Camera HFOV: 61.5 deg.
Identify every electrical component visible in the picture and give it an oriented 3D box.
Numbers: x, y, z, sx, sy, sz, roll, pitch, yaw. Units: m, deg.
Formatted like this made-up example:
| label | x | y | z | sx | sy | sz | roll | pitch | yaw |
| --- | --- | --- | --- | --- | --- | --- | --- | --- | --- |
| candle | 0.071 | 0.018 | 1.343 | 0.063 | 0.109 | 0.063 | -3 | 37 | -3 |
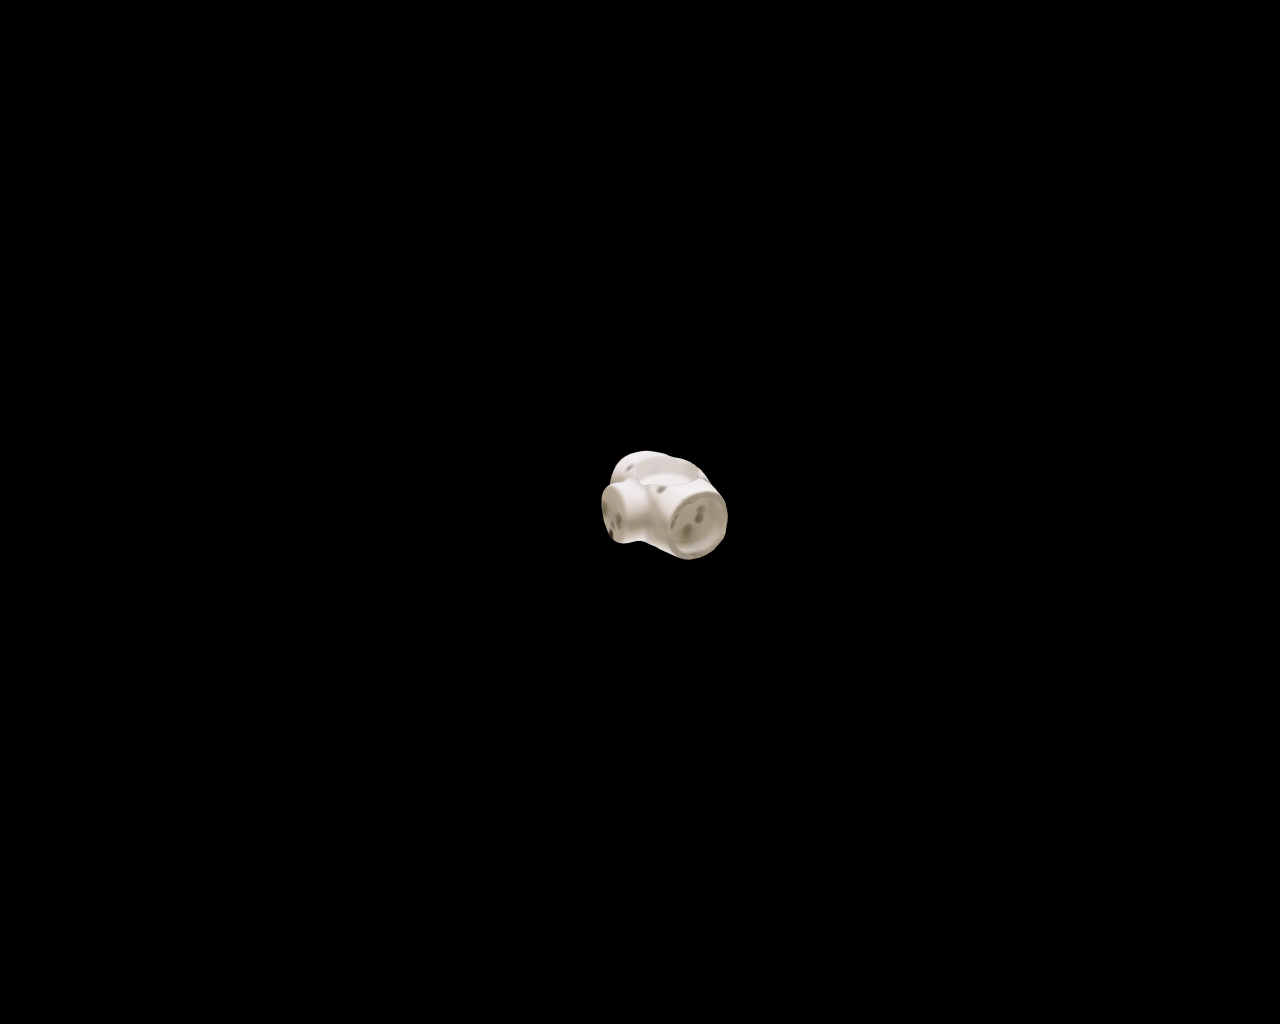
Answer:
| label | x | y | z | sx | sy | sz | roll | pitch | yaw |
| --- | --- | --- | --- | --- | --- | --- | --- | --- | --- |
| electrical component | 0.001 | -0.003 | 0.650 | 0.079 | 0.044 | 0.077 | -12 | 27 | -25 |
